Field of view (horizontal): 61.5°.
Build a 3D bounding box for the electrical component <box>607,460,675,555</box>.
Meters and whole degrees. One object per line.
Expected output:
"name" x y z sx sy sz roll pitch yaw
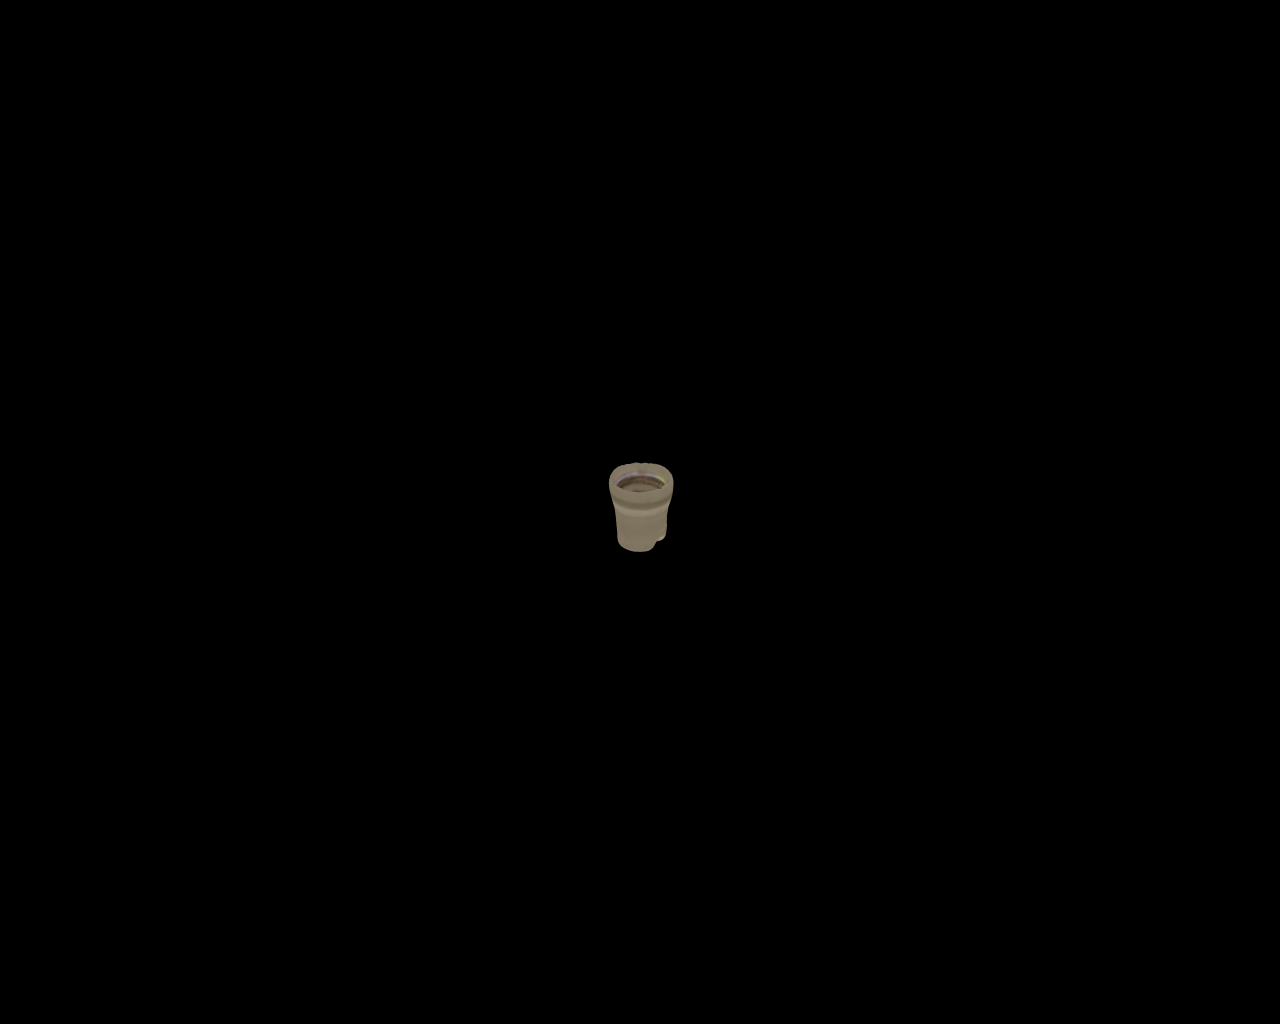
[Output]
"electrical component" 0.001 -0.003 0.650 0.040 0.046 0.040 0 32 0
